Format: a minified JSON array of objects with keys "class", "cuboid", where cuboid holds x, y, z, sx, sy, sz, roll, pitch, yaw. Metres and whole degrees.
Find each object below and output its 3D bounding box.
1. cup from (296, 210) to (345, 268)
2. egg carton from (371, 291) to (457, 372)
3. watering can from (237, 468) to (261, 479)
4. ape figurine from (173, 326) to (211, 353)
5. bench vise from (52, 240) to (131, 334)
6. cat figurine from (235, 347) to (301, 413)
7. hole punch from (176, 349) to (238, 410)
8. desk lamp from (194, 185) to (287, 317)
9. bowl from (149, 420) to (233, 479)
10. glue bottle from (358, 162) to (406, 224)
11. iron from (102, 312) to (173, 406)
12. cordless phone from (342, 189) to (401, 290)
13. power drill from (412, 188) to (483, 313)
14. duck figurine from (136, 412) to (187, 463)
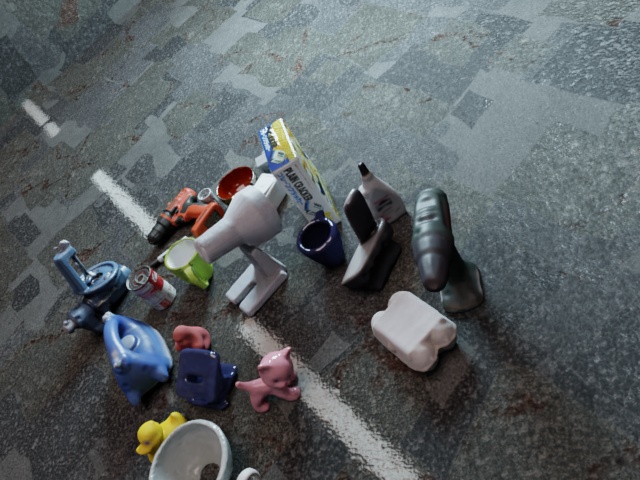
[{"class":"cup","cuboid":[0.011,0.004,1.198,0.091,0.095,0.117,-14,49,22]},{"class":"egg carton","cuboid":[0.161,0.158,0.999,0.107,0.070,0.149,-47,45,-9]},{"class":"watering can","cuboid":[-0.148,0.438,0.877,0.100,0.195,0.173,-12,50,24]},{"class":"ape figurine","cuboid":[-0.277,0.212,1.212,0.077,0.092,0.076,17,66,40]},{"class":"bench vise","cuboid":[-0.562,0.113,1.377,0.121,0.220,0.207,-14,49,22]},{"class":"cat figurine","cuboid":[-0.093,0.251,1.048,0.127,0.118,0.067,-26,46,12]},{"class":"hole punch","cuboid":[-0.232,0.275,1.134,0.108,0.091,0.101,-2,55,31]},{"class":"desk lamp","cuboid":[-0.154,0.020,1.204,0.117,0.214,0.203,28,73,43]},{"class":"bowl","cuboid":[-0.217,0.415,1.024,0.167,0.075,0.167,-17,48,20]},{"class":"glue bottle","cuboid":[0.113,-0.097,1.160,0.078,0.174,0.037,-37,45,1]},{"class":"iron","cuboid":[-0.425,0.229,1.255,0.118,0.142,0.257,-40,45,-2]},{"class":"cordless phone","cuboid":[0.071,0.001,1.099,0.093,0.186,0.148,6,59,35]},{"class":"power drill","cuboid":[0.211,0.033,0.969,0.075,0.209,0.229,-17,48,20]},{"class":"duck figurine","cuboid":[-0.310,0.376,1.104,0.077,0.086,0.105,16,65,40]}]
